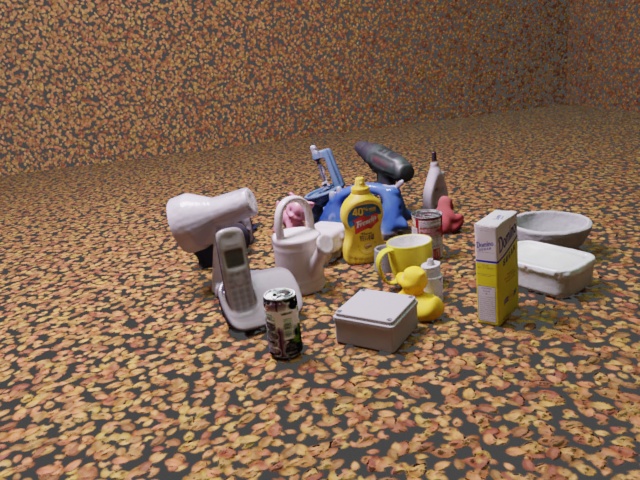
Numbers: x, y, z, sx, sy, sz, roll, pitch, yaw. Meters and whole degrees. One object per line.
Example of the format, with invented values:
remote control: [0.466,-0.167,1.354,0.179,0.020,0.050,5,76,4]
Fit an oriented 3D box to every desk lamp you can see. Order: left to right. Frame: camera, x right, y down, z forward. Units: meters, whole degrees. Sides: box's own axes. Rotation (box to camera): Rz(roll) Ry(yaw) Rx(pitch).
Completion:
desk lamp: [-0.197,0.000,1.180,0.203,0.214,0.118,-3,19,8]

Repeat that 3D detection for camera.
camera: [-0.233,-0.020,1.430,0.143,0.101,0.136,-10,19,-14]

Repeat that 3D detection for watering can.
watering can: [-0.039,0.007,1.149,0.172,0.194,0.101,4,21,27]

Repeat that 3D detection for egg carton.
egg carton: [0.012,0.005,1.338,0.107,0.069,0.151,7,22,32]

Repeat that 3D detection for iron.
iron: [0.103,-0.083,1.462,0.257,0.141,0.119,1,19,18]

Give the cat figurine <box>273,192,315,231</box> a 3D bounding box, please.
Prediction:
cat figurine: [-0.072,-0.074,1.520,0.127,0.118,0.067,13,26,43]

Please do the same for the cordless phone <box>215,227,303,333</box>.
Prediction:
cordless phone: [-0.113,0.061,1.020,0.148,0.185,0.093,-15,21,-27]

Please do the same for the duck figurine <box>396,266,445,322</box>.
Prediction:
duck figurine: [0.172,0.090,1.012,0.078,0.086,0.104,-18,22,-33]

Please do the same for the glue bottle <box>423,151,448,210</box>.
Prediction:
glue bottle: [0.318,-0.160,1.582,0.078,0.173,0.037,-17,22,-31]

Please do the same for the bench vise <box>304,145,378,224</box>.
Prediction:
bench vise: [0.048,-0.154,1.563,0.207,0.220,0.121,-5,19,1]

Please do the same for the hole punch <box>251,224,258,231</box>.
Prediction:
hole punch: [-0.238,-0.059,1.564,0.100,0.091,0.109,3,20,24]

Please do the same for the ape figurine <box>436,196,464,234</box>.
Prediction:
ape figurine: [0.315,-0.065,1.427,0.076,0.092,0.077,-19,23,-36]

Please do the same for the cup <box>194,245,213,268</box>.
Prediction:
cup: [-0.271,0.014,1.348,0.092,0.095,0.117,-19,23,-36]

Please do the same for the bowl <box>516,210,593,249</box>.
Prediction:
bowl: [0.493,-0.007,1.232,0.167,0.075,0.167,-5,18,2]

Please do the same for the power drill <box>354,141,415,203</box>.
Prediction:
power drill: [0.169,-0.158,1.561,0.076,0.208,0.228,-16,21,-28]
